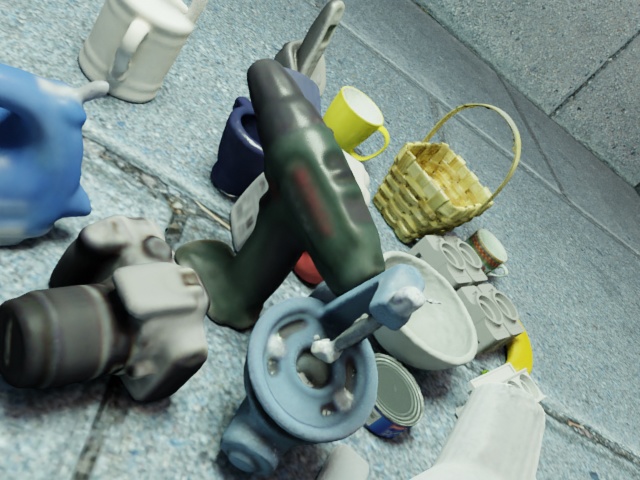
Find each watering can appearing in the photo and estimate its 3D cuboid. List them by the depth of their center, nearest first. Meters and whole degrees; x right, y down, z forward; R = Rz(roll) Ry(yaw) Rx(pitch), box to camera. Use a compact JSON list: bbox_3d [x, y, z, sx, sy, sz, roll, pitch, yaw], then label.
[{"bbox_3d":[-0.201,-0.273,0.680,0.101,0.193,0.172,14,42,-40],"label":"watering can"}]

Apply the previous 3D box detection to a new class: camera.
[{"bbox_3d":[-0.164,0.048,0.430,0.137,0.100,0.143,-3,54,-50],"label":"camera"}]

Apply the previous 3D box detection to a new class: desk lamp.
[{"bbox_3d":[0.068,0.201,0.408,0.118,0.213,0.203,43,31,-1],"label":"desk lamp"}]

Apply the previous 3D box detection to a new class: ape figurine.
[{"bbox_3d":[0.006,0.002,0.690,0.078,0.092,0.076,28,35,-25],"label":"ape figurine"}]

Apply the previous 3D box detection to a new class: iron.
[{"bbox_3d":[-0.284,-0.081,0.406,0.259,0.141,0.118,-1,53,-50],"label":"iron"}]

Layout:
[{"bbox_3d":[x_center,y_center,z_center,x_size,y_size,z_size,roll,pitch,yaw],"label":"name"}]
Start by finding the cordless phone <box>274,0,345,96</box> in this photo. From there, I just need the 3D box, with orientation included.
[{"bbox_3d":[-0.002,-0.328,0.984,0.094,0.184,0.148,43,31,-2],"label":"cordless phone"}]

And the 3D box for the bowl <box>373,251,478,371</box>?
[{"bbox_3d":[0.112,0.099,0.714,0.168,0.074,0.167,30,34,-22],"label":"bowl"}]

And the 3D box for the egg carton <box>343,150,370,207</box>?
[{"bbox_3d":[0.007,-0.091,0.824,0.151,0.069,0.107,31,33,-20],"label":"egg carton"}]

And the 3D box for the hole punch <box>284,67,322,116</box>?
[{"bbox_3d":[-0.042,-0.194,0.869,0.109,0.091,0.101,7,47,-45],"label":"hole punch"}]

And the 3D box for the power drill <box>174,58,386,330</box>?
[{"bbox_3d":[-0.048,-0.023,0.545,0.229,0.208,0.076,54,32,16],"label":"power drill"}]

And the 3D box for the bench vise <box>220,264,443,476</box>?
[{"bbox_3d":[0.007,0.069,0.488,0.122,0.219,0.207,30,34,-21],"label":"bench vise"}]

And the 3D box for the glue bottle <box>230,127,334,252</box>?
[{"bbox_3d":[-0.040,-0.059,0.632,0.037,0.173,0.078,21,38,-33],"label":"glue bottle"}]

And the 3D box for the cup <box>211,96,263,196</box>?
[{"bbox_3d":[-0.096,-0.110,0.704,0.092,0.094,0.117,4,49,-47],"label":"cup"}]
